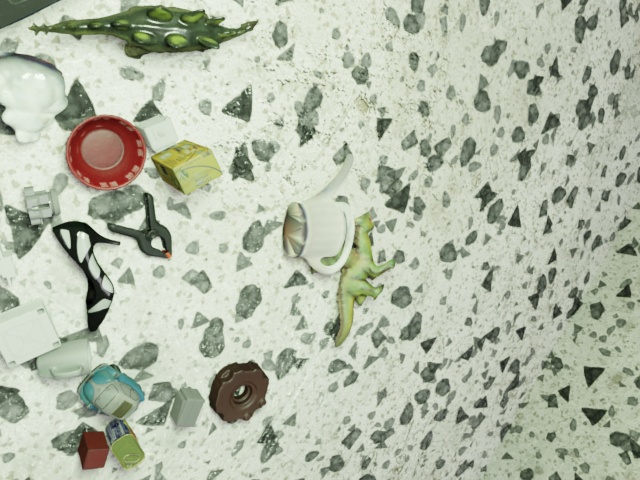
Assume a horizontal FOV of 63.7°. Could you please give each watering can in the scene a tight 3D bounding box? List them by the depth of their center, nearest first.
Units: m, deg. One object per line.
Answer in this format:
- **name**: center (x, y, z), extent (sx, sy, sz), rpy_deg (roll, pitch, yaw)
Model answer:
- **watering can**: center (0.004, -0.072, 1.439), extent (0.225, 0.104, 0.346), rpy_deg (0, 95, -34)

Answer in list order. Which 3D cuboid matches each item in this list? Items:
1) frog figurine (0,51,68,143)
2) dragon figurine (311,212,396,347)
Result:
- **frog figurine**: center (-0.555, -0.264, 0.972), extent (0.137, 0.123, 0.160), rpy_deg (10, 89, -56)
- **dragon figurine**: center (0.074, 0.107, 1.565), extent (0.241, 0.122, 0.412), rpy_deg (32, 84, -20)
